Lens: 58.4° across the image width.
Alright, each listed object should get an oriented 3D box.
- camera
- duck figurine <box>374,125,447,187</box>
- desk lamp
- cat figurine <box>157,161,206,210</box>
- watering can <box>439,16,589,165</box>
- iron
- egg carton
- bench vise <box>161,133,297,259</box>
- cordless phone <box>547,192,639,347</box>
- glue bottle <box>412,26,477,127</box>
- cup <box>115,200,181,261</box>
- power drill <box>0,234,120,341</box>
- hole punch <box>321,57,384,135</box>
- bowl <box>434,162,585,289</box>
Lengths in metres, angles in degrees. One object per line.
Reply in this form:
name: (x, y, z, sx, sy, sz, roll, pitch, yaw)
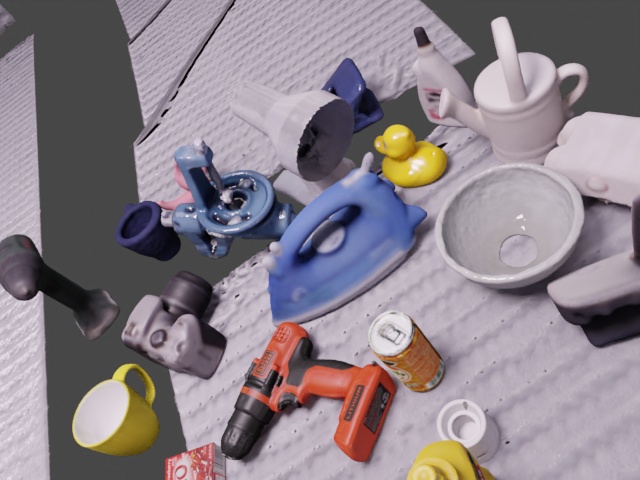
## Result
camera: (-0.208, 0.114, 0.835, 0.142, 0.101, 0.137, 7, 61, 36)
duck figurine: (0.126, -0.128, 0.824, 0.104, 0.086, 0.077, 9, 62, 37)
desk lamp: (-0.030, -0.138, 0.839, 0.202, 0.214, 0.118, 26, 73, 42)
cat figurine: (-0.229, -0.093, 0.997, 0.067, 0.118, 0.128, 28, 74, 43)
watering can: (0.239, -0.185, 0.719, 0.173, 0.195, 0.100, -31, 46, 8)
iron: (0.007, 0.003, 0.757, 0.258, 0.142, 0.118, -40, 45, -1)
egg carton: (0.343, -0.091, 0.669, 0.149, 0.070, 0.107, 20, 68, 41)
bench vise: (-0.167, -0.053, 0.855, 0.207, 0.220, 0.121, -25, 47, 14)
cordless phone: (0.286, 0.013, 0.542, 0.147, 0.186, 0.094, -25, 47, 14)
glue bottle: (0.166, -0.234, 0.818, 0.077, 0.174, 0.037, 14, 65, 39)
cup: (-0.292, -0.012, 0.991, 0.092, 0.095, 0.117, -44, 45, -5)
power drill: (-0.432, 0.077, 0.929, 0.076, 0.209, 0.228, -49, 46, -10)
hole punch: (0.039, -0.232, 0.956, 0.101, 0.091, 0.108, -29, 46, 10)
bowl: (0.225, -0.005, 0.673, 0.167, 0.075, 0.167, -17, 49, 21)
